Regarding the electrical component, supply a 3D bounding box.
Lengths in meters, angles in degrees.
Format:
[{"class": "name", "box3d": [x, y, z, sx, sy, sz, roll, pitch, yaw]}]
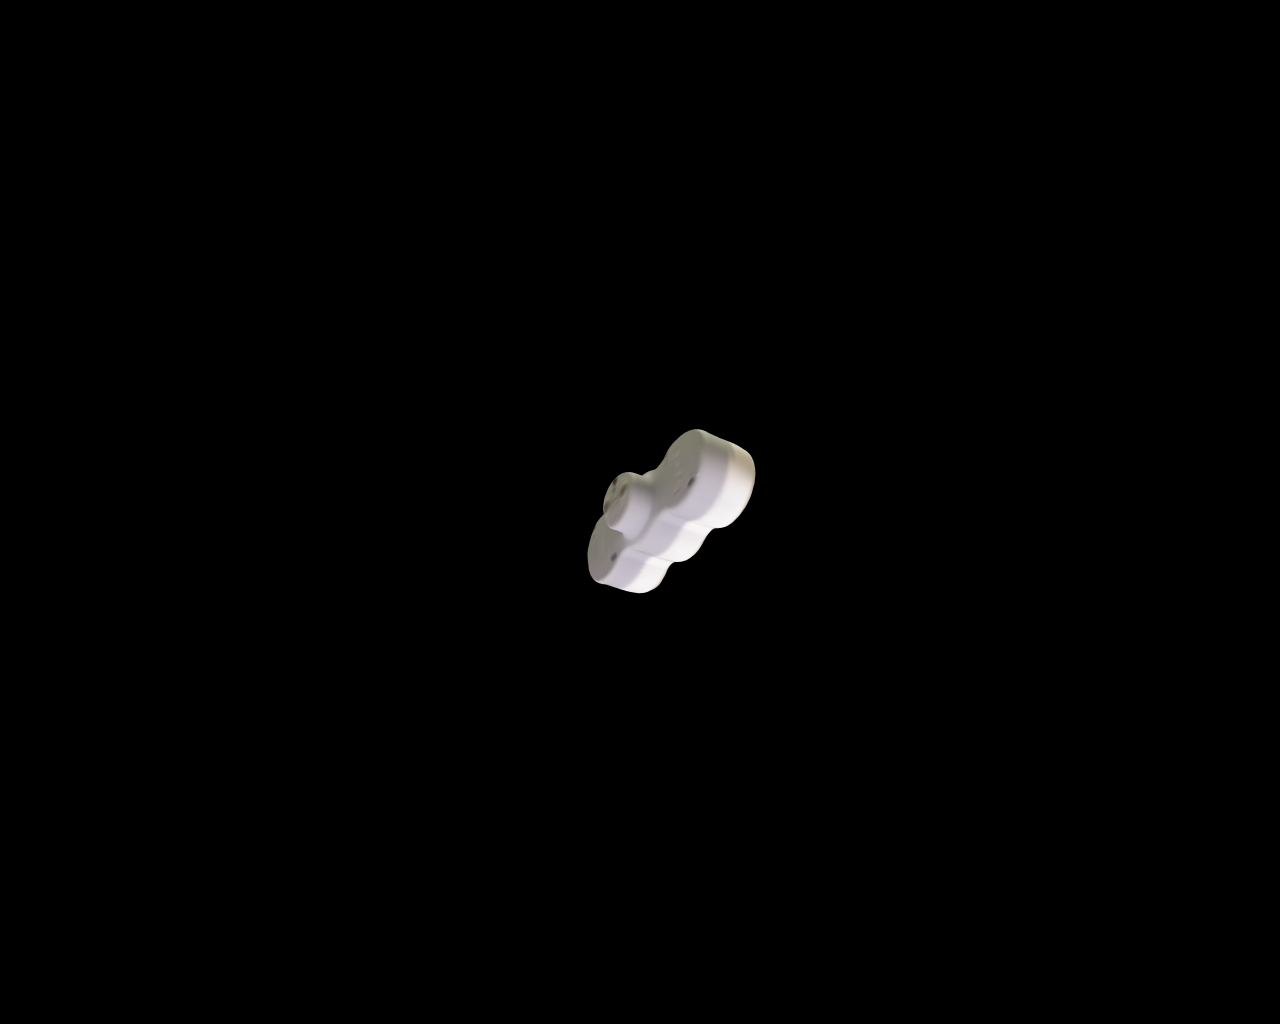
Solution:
[{"class": "electrical component", "box3d": [0.001, -0.003, 0.650, 0.074, 0.052, 0.138, 20, -40, -25]}]
